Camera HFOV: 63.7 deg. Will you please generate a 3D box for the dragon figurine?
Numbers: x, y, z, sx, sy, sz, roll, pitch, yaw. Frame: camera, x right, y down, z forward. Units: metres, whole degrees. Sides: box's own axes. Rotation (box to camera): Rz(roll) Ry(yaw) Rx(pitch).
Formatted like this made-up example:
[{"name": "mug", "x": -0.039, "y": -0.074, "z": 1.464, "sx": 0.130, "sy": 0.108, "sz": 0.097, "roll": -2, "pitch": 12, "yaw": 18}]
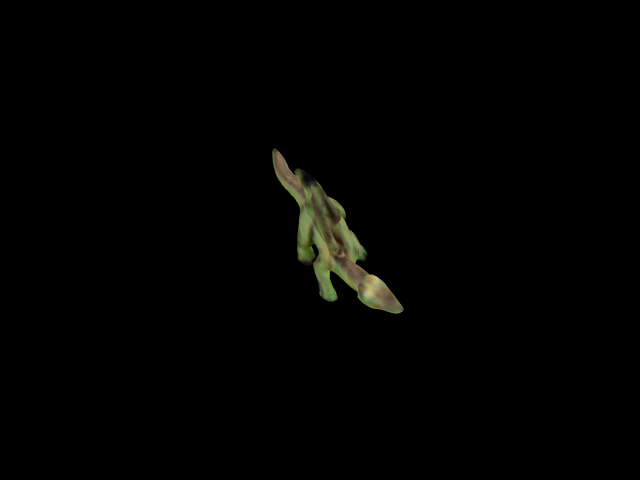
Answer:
[{"name": "dragon figurine", "x": 0.003, "y": -0.043, "z": 0.850, "sx": 0.123, "sy": 0.415, "sz": 0.238, "roll": -30, "pitch": -19, "yaw": -10}]
